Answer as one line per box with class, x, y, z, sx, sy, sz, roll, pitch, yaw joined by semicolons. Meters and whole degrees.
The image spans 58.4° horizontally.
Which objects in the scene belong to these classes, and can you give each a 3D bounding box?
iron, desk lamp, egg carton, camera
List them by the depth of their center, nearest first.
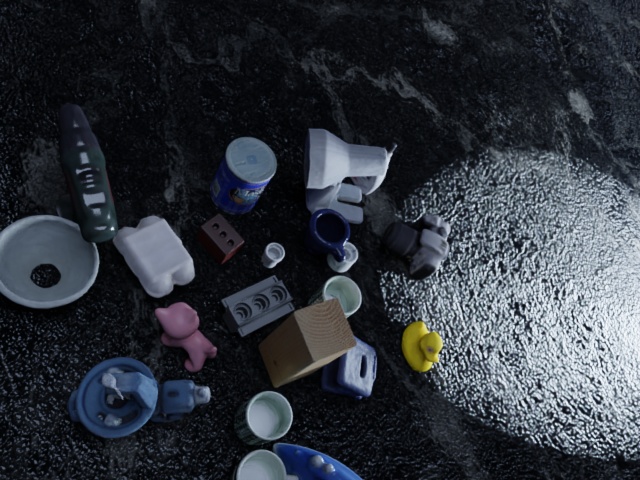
iron;0.035;0.430;0.976;0.258;0.141;0.119;42;56;-1
egg carton;-0.304;0.030;1.059;0.107;0.069;0.150;-33;82;-34
desk lamp;0.038;-0.138;1.216;0.204;0.213;0.118;8;62;-21
camera;0.221;-0.003;1.303;0.137;0.100;0.143;27;57;-11

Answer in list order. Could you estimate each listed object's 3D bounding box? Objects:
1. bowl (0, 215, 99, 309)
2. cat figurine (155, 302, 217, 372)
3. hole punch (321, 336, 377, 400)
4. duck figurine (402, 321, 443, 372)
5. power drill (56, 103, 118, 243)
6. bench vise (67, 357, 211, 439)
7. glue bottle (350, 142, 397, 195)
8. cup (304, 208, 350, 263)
bowl;-0.465;0.046;0.972;0.168;0.074;0.167;11;62;-20
cat figurine;-0.230;0.160;1.000;0.128;0.117;0.067;44;56;0
hole punch;0.066;0.245;1.113;0.101;0.091;0.108;19;59;-16
duck figurine;0.223;0.217;1.204;0.078;0.086;0.104;4;64;-23
power drill;-0.408;-0.086;0.984;0.076;0.208;0.229;-14;72;-30
bench vise;-0.274;0.226;0.885;0.208;0.219;0.121;-14;72;-30
glue bottle;0.127;-0.173;1.300;0.078;0.173;0.037;49;56;4
cup;0.011;0.004;1.204;0.092;0.094;0.117;-17;74;-31
